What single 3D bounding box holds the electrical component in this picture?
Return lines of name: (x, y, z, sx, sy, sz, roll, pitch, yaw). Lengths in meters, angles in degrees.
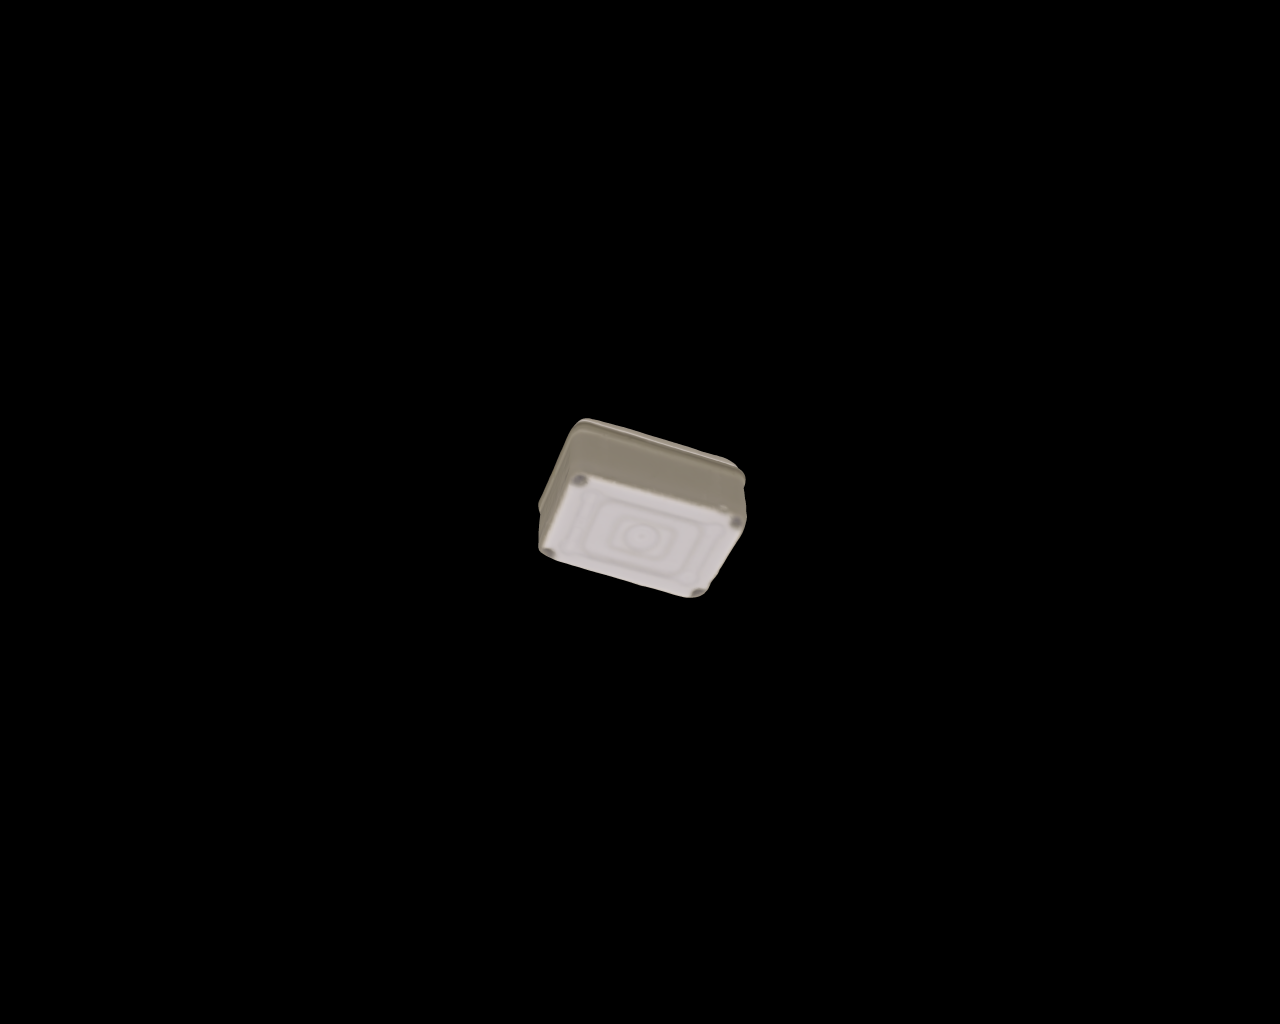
electrical component: (0.001, -0.003, 0.650, 0.113, 0.078, 0.057, 17, 39, -14)
